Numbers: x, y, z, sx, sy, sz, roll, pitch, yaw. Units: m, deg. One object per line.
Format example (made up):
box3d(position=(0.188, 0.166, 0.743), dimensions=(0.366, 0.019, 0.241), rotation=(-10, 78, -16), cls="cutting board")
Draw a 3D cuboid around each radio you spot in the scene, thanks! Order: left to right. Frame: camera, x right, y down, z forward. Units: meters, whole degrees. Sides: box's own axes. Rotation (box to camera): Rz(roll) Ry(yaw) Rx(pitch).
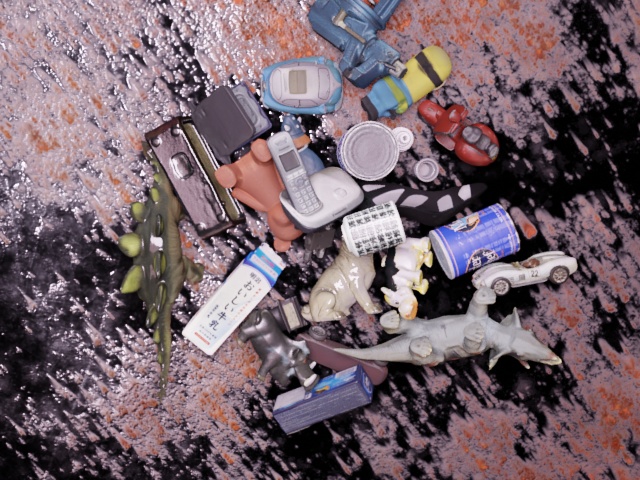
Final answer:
box3d(position=(-0.229, -0.116, 1.004), dimensions=(0.073, 0.131, 0.229), rotation=(-27, 97, 6), cls="radio")

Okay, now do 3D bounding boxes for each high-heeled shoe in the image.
box3d(position=(0.193, -0.095, 1.050), dimensions=(0.249, 0.086, 0.145), rotation=(-27, 76, -14), cls="high-heeled shoe")

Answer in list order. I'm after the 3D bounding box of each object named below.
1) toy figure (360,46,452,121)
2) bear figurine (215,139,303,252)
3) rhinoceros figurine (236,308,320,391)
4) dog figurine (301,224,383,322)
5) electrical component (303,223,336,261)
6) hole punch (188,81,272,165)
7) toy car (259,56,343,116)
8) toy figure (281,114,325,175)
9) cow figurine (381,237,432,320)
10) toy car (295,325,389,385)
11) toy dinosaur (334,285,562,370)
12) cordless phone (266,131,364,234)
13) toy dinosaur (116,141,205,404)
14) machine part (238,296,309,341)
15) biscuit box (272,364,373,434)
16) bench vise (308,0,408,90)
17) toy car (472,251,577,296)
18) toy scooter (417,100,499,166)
box3d(position=(0.163, -0.288, 1.005), dimensions=(0.180, 0.089, 0.082), rotation=(-31, 103, 1), cls="toy figure")
box3d(position=(-0.093, -0.076, 1.016), dimensions=(0.120, 0.132, 0.196), rotation=(-33, 91, 2), cls="bear figurine")
box3d(position=(-0.078, 0.217, 1.046), dimensions=(0.112, 0.073, 0.190), rotation=(-36, 98, 6), cls="rhinoceros figurine")
box3d(position=(0.036, 0.057, 1.058), dimensions=(0.172, 0.121, 0.190), rotation=(-11, 86, -8), cls="dog figurine")
box3d(position=(-0.002, -0.003, 1.056), dimensions=(0.063, 0.021, 0.094), rotation=(-10, 128, -41), cls="electrical component")
box3d(position=(-0.167, -0.229, 1.021), dimensions=(0.116, 0.092, 0.142), rotation=(-27, 102, 33), cls="hole punch")
box3d(position=(-0.034, -0.289, 0.997), dimensions=(0.162, 0.103, 0.109), rotation=(0, 98, -3), cls="toy car")
box3d(position=(-0.037, -0.166, 1.033), dimensions=(0.058, 0.064, 0.154), rotation=(-26, 99, 12), cls="toy figure")
box3d(position=(0.156, 0.071, 1.027), dimensions=(0.098, 0.167, 0.068), rotation=(4, 143, 25), cls="cow figurine")
box3d(position=(0.043, 0.239, 1.099), dimensions=(0.202, 0.053, 0.089), rotation=(23, 118, -3), cls="toy car")
box3d(position=(0.245, 0.198, 1.060), dimensions=(0.405, 0.131, 0.192), rotation=(-10, 143, 17), cls="toy dinosaur")
box3d(position=(-0.016, -0.118, 0.963), dimensions=(0.146, 0.089, 0.184), rotation=(-30, 107, -26), cls="cordless phone")
box3d(position=(-0.297, 0.052, 0.994), dimensions=(0.105, 0.198, 0.470), rotation=(-6, 96, 8), cls="toy dinosaur")
box3d(position=(-0.100, 0.166, 1.096), dimensions=(0.139, 0.039, 0.084), rotation=(-23, 106, 1), cls="machine part")
box3d(position=(0.006, 0.320, 1.080), dimensions=(0.203, 0.059, 0.062), rotation=(-25, 108, 18), cls="biscuit box")
box3d(position=(0.100, -0.401, 0.953), dimensions=(0.224, 0.128, 0.240), rotation=(45, 105, 27), cls="bench vise")
box3d(position=(0.403, 0.064, 1.067), dimensions=(0.202, 0.073, 0.056), rotation=(-11, 102, 1), cls="toy car")
box3d(position=(0.266, -0.201, 0.996), dimensions=(0.184, 0.135, 0.075), rotation=(34, 95, -7), cls="toy scooter")
